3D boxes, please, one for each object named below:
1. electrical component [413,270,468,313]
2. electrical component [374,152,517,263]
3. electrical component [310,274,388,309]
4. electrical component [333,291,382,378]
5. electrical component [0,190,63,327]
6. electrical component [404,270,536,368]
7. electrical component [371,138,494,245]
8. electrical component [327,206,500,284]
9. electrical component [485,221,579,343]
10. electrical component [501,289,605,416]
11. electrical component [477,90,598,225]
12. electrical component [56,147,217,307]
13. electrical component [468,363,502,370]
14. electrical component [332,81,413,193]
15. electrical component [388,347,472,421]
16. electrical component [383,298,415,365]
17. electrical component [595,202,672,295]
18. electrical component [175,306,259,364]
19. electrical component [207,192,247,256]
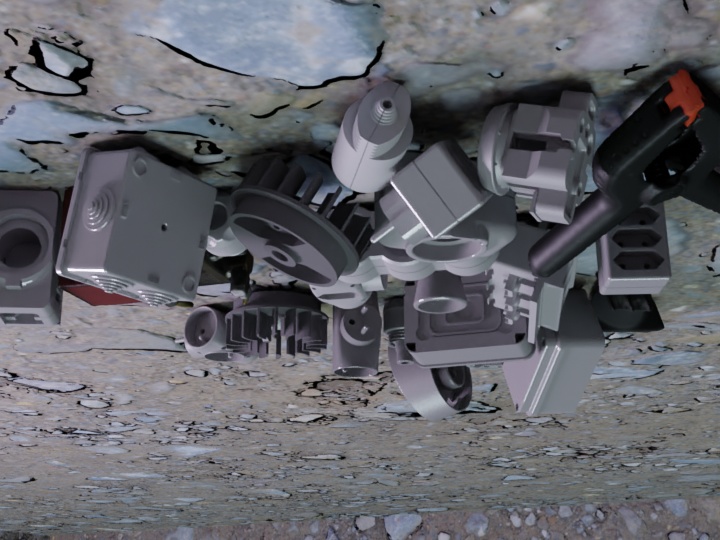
[{"bbox_3d":[0.066,0.004,0.894,0.045,0.055,0.045,-1,161,0],"label":"electrical component"},{"bbox_3d":[0.060,-0.041,0.755,0.095,0.059,0.054,6,160,-18],"label":"electrical component"},{"bbox_3d":[0.000,0.000,0.899,0.079,0.043,0.077,-5,161,12],"label":"electrical component"},{"bbox_3d":[-0.001,0.055,1.007,0.043,0.077,0.079,3,161,-10],"label":"electrical component"},{"bbox_3d":[-0.297,-0.010,0.787,0.150,0.089,0.061,1,161,-6],"label":"electrical component"},{"bbox_3d":[0.100,0.044,0.980,0.113,0.078,0.057,-6,158,15],"label":"electrical component"},{"bbox_3d":[0.039,-0.042,0.686,0.077,0.047,0.066,-37,180,16],"label":"electrical component"},{"bbox_3d":[0.040,-0.017,0.837,0.138,0.052,0.073,-4,161,10],"label":"electrical component"},{"bbox_3d":[0.141,0.004,0.881,0.063,0.078,0.121,18,165,14],"label":"electrical component"},{"bbox_3d":[0.182,0.078,1.029,0.057,0.078,0.113,1,134,-13],"label":"electrical component"},{"bbox_3d":[0.107,-0.071,0.655,0.057,0.078,0.058,11,172,24],"label":"electrical component"},{"bbox_3d":[-0.148,-0.028,0.728,0.048,0.099,0.100,1,166,37],"label":"electrical component"},{"bbox_3d":[0.136,0.075,1.117,0.055,0.047,0.055,-1,161,0],"label":"electrical component"},{"bbox_3d":[0.009,-0.082,0.657,0.043,0.043,0.081,2,161,-9],"label":"electrical component"},{"bbox_3d":[0.076,0.113,1.159,0.064,0.099,0.099,-20,154,30],"label":"electrical component"},{"bbox_3d":[0.044,0.061,1.050,0.043,0.062,0.043,-1,161,0],"label":"electrical component"},{"bbox_3d":[0.207,-0.012,0.837,0.047,0.065,0.076,-1,161,2],"label":"electrical component"},{"bbox_3d":[-0.152,0.070,1.097,0.079,0.044,0.077,-11,159,30],"label":"electrical component"},{"bbox_3d":[-0.100,-0.030,0.807,0.043,0.043,0.062,-4,162,11],"label":"electrical component"}]
